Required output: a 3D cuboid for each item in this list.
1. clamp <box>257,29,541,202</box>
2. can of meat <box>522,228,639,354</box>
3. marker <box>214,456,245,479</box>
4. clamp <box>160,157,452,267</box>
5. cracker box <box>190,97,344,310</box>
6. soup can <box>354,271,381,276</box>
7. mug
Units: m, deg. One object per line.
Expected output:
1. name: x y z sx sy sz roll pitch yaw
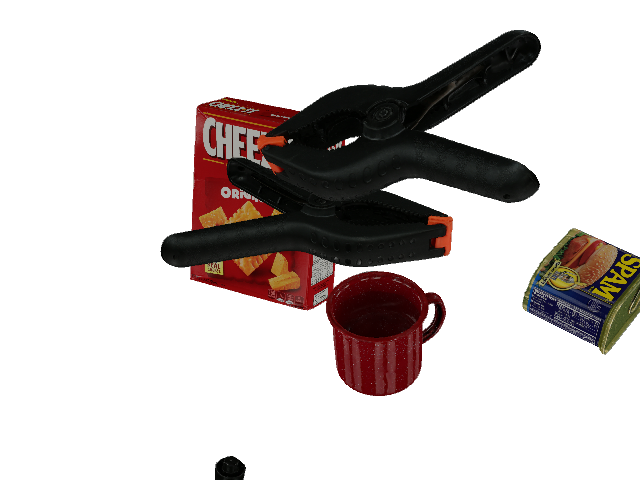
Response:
1. clamp: 0.046 -0.054 0.600 0.172 0.120 0.039 -17 -50 18
2. can of meat: 0.243 0.042 0.962 0.084 0.057 0.101 27 47 27
3. marker: -0.062 0.186 0.683 0.020 0.121 0.020 6 31 -4
4. clamp: -0.003 -0.020 0.829 0.210 0.036 0.164 3 29 6
5. cracker box: -0.064 -0.042 1.218 0.164 0.214 0.072 14 22 26
6. soup can: 0.066 0.098 1.305 0.068 0.102 0.068 0 29 0
7. mug: 0.064 0.085 0.992 0.117 0.081 0.093 -21 42 -19
